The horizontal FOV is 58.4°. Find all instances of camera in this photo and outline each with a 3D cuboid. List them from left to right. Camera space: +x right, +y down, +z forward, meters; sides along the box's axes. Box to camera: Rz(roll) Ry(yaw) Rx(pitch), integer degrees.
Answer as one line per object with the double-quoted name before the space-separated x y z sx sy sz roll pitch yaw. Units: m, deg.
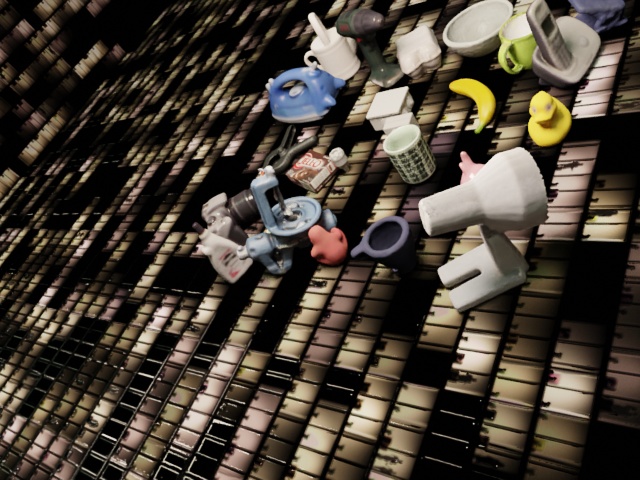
"camera" -0.208 -0.063 1.378 0.136 0.101 0.143 -31 39 11

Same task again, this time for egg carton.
"egg carton" 0.247 -0.474 1.441 0.107 0.070 0.150 -24 41 18

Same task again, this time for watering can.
"watering can" 0.032 -0.547 1.581 0.173 0.195 0.100 -40 39 -1

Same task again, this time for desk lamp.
"desk lamp" 0.253 -0.016 0.877 0.203 0.214 0.117 -30 40 12

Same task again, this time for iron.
"iron" -0.067 -0.407 1.567 0.257 0.142 0.119 -3 51 37

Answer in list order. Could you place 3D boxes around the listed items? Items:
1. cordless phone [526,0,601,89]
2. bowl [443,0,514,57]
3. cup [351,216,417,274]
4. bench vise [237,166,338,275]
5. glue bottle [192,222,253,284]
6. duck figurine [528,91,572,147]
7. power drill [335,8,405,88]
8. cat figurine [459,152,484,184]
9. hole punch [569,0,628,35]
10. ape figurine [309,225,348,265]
"cordless phone" 0.463 -0.403 1.107 0.093 0.186 0.148 13 62 45
"bowl" 0.378 -0.482 1.340 0.167 0.075 0.167 -21 42 21
"cup" 0.124 0.024 1.036 0.117 0.095 0.091 -27 40 15
"bench vise" -0.090 -0.034 1.161 0.207 0.220 0.121 -45 39 -7
"glue bottle" -0.222 0.020 1.252 0.078 0.174 0.037 -51 40 -14
"duck figurine" 0.419 -0.237 1.062 0.077 0.086 0.104 -6 49 35
"power drill" 0.131 -0.491 1.436 0.075 0.209 0.228 -43 39 -4
"cat figurine" 0.279 -0.109 1.023 0.067 0.118 0.127 -26 41 17
"hole punch" 0.567 -0.485 1.180 0.101 0.091 0.108 -23 41 19
"ape figurine" 0.011 0.004 1.147 0.078 0.092 0.076 -35 39 5
